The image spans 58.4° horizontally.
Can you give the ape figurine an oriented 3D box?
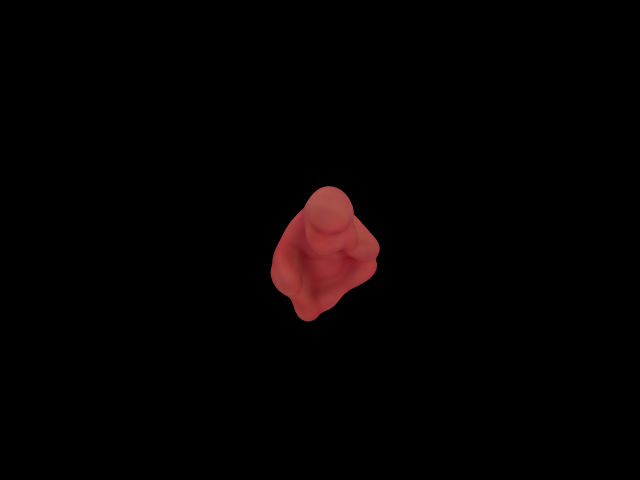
[{"bbox_3d":[0.004,0.001,0.400,0.078,0.092,0.076,0,51,0],"label":"ape figurine"}]
